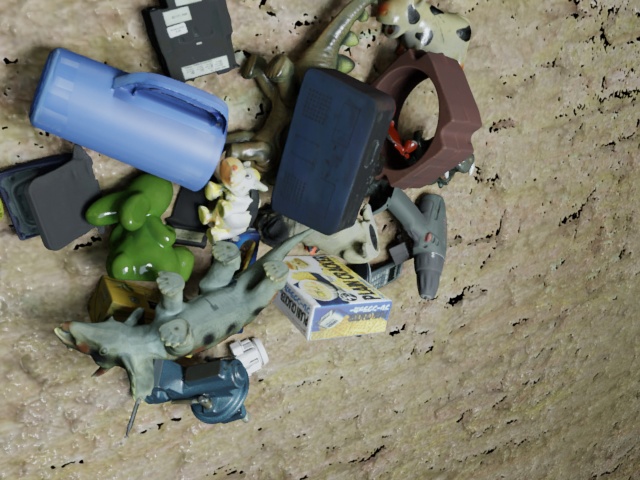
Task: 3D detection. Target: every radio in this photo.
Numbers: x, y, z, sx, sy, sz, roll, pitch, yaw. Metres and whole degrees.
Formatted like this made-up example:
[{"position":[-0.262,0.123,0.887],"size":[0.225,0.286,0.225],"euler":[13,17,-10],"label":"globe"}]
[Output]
[{"position":[0.016,-0.128,0.808],"size":[0.073,0.131,0.229],"euler":[-27,139,-55],"label":"radio"}]

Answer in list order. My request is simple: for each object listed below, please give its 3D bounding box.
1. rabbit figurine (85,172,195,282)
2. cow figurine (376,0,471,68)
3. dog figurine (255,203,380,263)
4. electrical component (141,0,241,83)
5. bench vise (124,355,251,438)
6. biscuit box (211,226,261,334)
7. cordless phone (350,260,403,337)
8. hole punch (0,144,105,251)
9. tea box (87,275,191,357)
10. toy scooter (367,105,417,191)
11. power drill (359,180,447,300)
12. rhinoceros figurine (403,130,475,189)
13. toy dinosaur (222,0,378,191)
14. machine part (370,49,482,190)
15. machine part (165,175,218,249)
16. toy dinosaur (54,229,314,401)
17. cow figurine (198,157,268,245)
[{"position":[-0.277,-0.024,0.814],"size":[0.159,0.121,0.170],"euler":[17,76,-69],"label":"rabbit figurine"},{"position":[0.185,-0.378,0.946],"size":[0.195,0.086,0.127],"euler":[1,117,-29],"label":"cow figurine"},{"position":[-0.002,-0.007,0.973],"size":[0.191,0.121,0.172],"euler":[-15,121,22],"label":"dog figurine"},{"position":[-0.186,-0.301,0.774],"size":[0.115,0.058,0.134],"euler":[-23,122,-23],"label":"electrical component"},{"position":[-0.212,0.286,0.979],"size":[0.224,0.129,0.240],"euler":[-24,136,10],"label":"bench vise"},{"position":[-0.160,0.070,0.962],"size":[0.063,0.059,0.202],"euler":[1,112,-32],"label":"biscuit box"},{"position":[0.111,0.110,1.143],"size":[0.184,0.089,0.146],"euler":[-18,122,-45],"label":"cordless phone"},{"position":[-0.380,-0.058,0.764],"size":[0.116,0.092,0.142],"euler":[-44,135,-50],"label":"hole punch"},{"position":[-0.286,0.127,0.891],"size":[0.169,0.098,0.068],"euler":[25,98,-39],"label":"tea box"},{"position":[0.081,-0.141,0.865],"size":[0.075,0.135,0.184],"euler":[25,103,-51],"label":"toy scooter"},{"position":[0.177,-0.023,1.057],"size":[0.207,0.086,0.232],"euler":[34,54,-22],"label":"power drill"},{"position":[0.209,-0.151,1.007],"size":[0.073,0.190,0.112],"euler":[-7,96,-25],"label":"rhinoceros figurine"},{"position":[-0.031,-0.229,0.878],"size":[0.198,0.105,0.471],"euler":[17,112,-43],"label":"toy dinosaur"},{"position":[0.165,-0.203,0.923],"size":[0.087,0.201,0.201],"euler":[-2,158,-37],"label":"machine part"},{"position":[-0.209,-0.051,0.891],"size":[0.084,0.039,0.138],"euler":[8,110,-25],"label":"machine part"},{"position":[-0.171,0.108,0.820],"size":[0.405,0.131,0.192],"euler":[-22,158,-36],"label":"toy dinosaur"},{"position":[-0.124,-0.066,0.829],"size":[0.098,0.068,0.167],"euler":[-15,156,-33],"label":"cow figurine"}]
